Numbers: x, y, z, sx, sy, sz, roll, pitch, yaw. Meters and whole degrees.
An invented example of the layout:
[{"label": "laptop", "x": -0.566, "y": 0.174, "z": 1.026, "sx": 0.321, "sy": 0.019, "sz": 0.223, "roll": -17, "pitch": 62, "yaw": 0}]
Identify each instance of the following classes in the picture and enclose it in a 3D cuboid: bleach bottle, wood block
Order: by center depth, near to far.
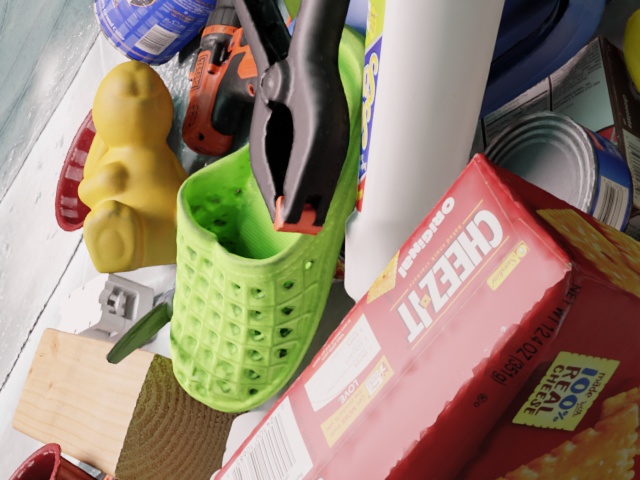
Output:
[{"label": "bleach bottle", "x": 0.049, "y": -0.055, "z": 0.554, "sx": 0.102, "sy": 0.068, "sz": 0.251, "roll": -99, "pitch": 14, "yaw": -67}, {"label": "wood block", "x": -0.152, "y": 0.132, "z": 0.830, "sx": 0.207, "sy": 0.090, "sz": 0.090, "roll": 2, "pitch": 71, "yaw": 55}]

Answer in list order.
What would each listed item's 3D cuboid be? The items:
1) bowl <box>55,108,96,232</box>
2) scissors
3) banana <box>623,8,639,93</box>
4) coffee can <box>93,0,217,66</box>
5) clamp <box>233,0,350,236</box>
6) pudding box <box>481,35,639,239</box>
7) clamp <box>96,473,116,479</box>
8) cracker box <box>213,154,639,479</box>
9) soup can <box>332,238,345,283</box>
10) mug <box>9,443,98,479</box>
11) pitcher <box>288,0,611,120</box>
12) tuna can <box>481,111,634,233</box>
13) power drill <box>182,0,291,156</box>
[{"label": "bowl", "x": -0.200, "y": -0.074, "z": 1.060, "sx": 0.162, "sy": 0.055, "sz": 0.162, "roll": -33, "pitch": 45, "yaw": 40}, {"label": "scissors", "x": -0.099, "y": 0.060, "z": 0.762, "sx": 0.016, "sy": 0.096, "sz": 0.201, "roll": -4, "pitch": 31, "yaw": 18}, {"label": "banana", "x": 0.200, "y": -0.077, "z": 0.515, "sx": 0.070, "sy": 0.037, "sz": 0.198, "roll": -53, "pitch": 35, "yaw": 19}, {"label": "coffee can", "x": -0.143, "y": -0.250, "z": 1.047, "sx": 0.141, "sy": 0.102, "sz": 0.103, "roll": -32, "pitch": 46, "yaw": 41}, {"label": "clamp", "x": -0.008, "y": -0.092, "z": 0.580, "sx": 0.120, "sy": 0.039, "sz": 0.171, "roll": -33, "pitch": 61, "yaw": 59}, {"label": "pudding box", "x": 0.136, "y": -0.043, "z": 0.584, "sx": 0.090, "sy": 0.039, "sz": 0.113, "roll": -32, "pitch": 44, "yaw": 41}, {"label": "clamp", "x": -0.212, "y": 0.272, "z": 0.874, "sx": 0.165, "sy": 0.036, "sz": 0.210, "roll": 31, "pitch": 95, "yaw": 57}, {"label": "cracker box", "x": 0.093, "y": 0.083, "z": 0.403, "sx": 0.164, "sy": 0.213, "sz": 0.072, "roll": -52, "pitch": 37, "yaw": 20}, {"label": "soup can", "x": -0.005, "y": 0.001, "z": 0.725, "sx": 0.102, "sy": 0.068, "sz": 0.068, "roll": -21, "pitch": 53, "yaw": 47}, {"label": "mug", "x": -0.180, "y": 0.209, "z": 0.730, "sx": 0.093, "sy": 0.081, "sz": 0.117, "roll": -37, "pitch": 25, "yaw": 30}, {"label": "pitcher", "x": 0.076, "y": -0.141, "z": 0.652, "sx": 0.243, "sy": 0.145, "sz": 0.149, "roll": -36, "pitch": -2, "yaw": 43}, {"label": "tuna can", "x": 0.112, "y": -0.019, "z": 0.533, "sx": 0.086, "sy": 0.033, "sz": 0.086, "roll": -28, "pitch": 52, "yaw": 44}, {"label": "power drill", "x": -0.043, "y": -0.169, "z": 0.901, "sx": 0.188, "sy": 0.057, "sz": 0.184, "roll": -9, "pitch": 66, "yaw": 55}]
